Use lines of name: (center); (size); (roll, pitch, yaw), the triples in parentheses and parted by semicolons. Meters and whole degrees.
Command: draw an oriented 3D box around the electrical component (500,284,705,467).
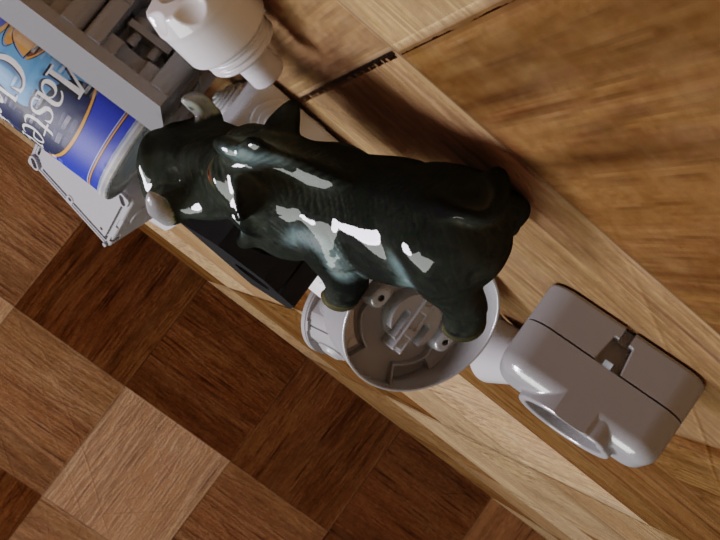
electrical component: (0.125, 0.060, 0.575); (0.095, 0.059, 0.053); (35, 172, 11)

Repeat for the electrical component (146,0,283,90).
electrical component: (-0.059, -0.105, 0.471); (0.043, 0.043, 0.062); (27, 169, 48)

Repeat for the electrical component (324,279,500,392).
electrical component: (0.029, 0.026, 0.663); (0.099, 0.099, 0.064); (42, 176, -31)

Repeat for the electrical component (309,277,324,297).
electrical component: (0.000, 0.000, 0.763); (0.074, 0.052, 0.138); (39, 168, -12)

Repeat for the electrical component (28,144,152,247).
electrical component: (-0.168, -0.077, 0.709); (0.096, 0.061, 0.061); (47, 140, 3)

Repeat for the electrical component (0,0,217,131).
electrical component: (-0.139, -0.141, 0.534); (0.150, 0.061, 0.089); (37, 172, -4)

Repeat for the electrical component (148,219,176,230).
electrical component: (-0.174, -0.088, 0.919); (0.077, 0.079, 0.043); (40, 160, -29)

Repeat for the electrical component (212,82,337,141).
electrical component: (-0.050, -0.066, 0.629); (0.100, 0.048, 0.100); (40, 171, -20)

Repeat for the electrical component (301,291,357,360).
electrical component: (-0.011, 0.044, 0.981); (0.051, 0.080, 0.080); (23, 165, 39)

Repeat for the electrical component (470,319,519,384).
electrical component: (0.109, 0.060, 0.710); (0.044, 0.044, 0.065); (42, 166, -31)

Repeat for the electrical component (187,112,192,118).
electrical component: (-0.123, -0.078, 0.819); (0.089, 0.061, 0.150); (38, 172, -7)
